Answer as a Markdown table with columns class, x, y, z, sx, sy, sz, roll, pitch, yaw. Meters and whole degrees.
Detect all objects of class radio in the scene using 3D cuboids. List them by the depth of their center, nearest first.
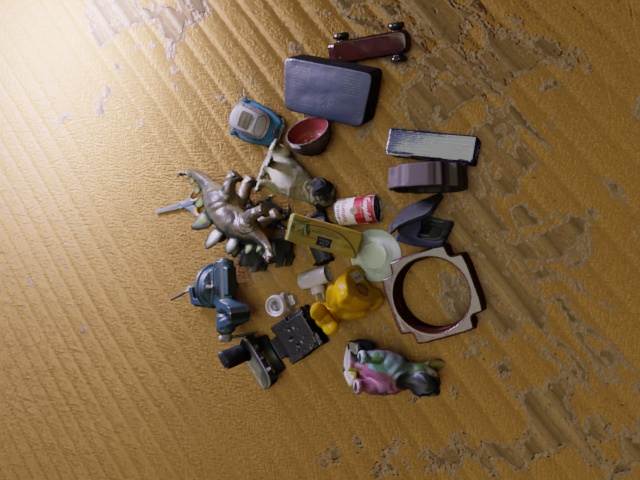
| class | x | y | z | sx | sy | sz | roll | pitch | yaw |
| --- | --- | --- | --- | --- | --- | --- | --- | --- | --- |
| radio | 0.026 | -0.359 | 1.290 | 0.230 | 0.073 | 0.131 | 19 | 121 | 23 |

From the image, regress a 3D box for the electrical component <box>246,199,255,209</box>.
| class | x | y | z | sx | sy | sz | roll | pitch | yaw |
| --- | --- | --- | --- | --- | --- | --- | --- | --- | --- |
| electrical component | -0.194 | -0.063 | 1.442 | 0.063 | 0.021 | 0.094 | -18 | 86 | 24 |

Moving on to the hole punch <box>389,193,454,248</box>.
| class | x | y | z | sx | sy | sz | roll | pitch | yaw |
| --- | --- | --- | --- | --- | --- | --- | --- | --- | --- |
| hole punch | 0.231 | -0.035 | 1.206 | 0.116 | 0.142 | 0.092 | -18 | 112 | 37 |

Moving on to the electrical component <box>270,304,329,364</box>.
| class | x | y | z | sx | sy | sz | roll | pitch | yaw |
| --- | --- | --- | --- | --- | --- | --- | --- | --- | --- |
| electrical component | -0.060 | 0.247 | 1.377 | 0.134 | 0.058 | 0.115 | -38 | 76 | 19 |

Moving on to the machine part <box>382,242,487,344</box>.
| class | x | y | z | sx | sy | sz | roll | pitch | yaw |
| --- | --- | --- | --- | --- | --- | --- | --- | --- | --- |
| machine part | 0.260 | 0.120 | 1.218 | 0.201 | 0.087 | 0.201 | -22 | 85 | 23 |

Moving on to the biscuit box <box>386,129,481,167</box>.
| class | x | y | z | sx | sy | sz | roll | pitch | yaw |
| --- | --- | --- | --- | --- | --- | --- | --- | --- | --- |
| biscuit box | 0.258 | -0.210 | 1.220 | 0.203 | 0.059 | 0.062 | 11 | 95 | 23 |

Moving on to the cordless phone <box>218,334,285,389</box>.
| class | x | y | z | sx | sy | sz | roll | pitch | yaw |
| --- | --- | --- | --- | --- | --- | --- | --- | --- | --- |
| cordless phone | -0.180 | 0.318 | 1.363 | 0.089 | 0.184 | 0.146 | -35 | 78 | 16 |

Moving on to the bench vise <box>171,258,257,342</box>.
| class | x | y | z | sx | sy | sz | roll | pitch | yaw |
| --- | --- | --- | --- | --- | --- | --- | --- | --- | --- |
| bench vise | -0.284 | 0.159 | 1.444 | 0.241 | 0.129 | 0.223 | -2 | 101 | 44 |

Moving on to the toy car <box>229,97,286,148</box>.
| class | x | y | z | sx | sy | sz | roll | pitch | yaw |
| --- | --- | --- | --- | --- | --- | --- | --- | --- | --- |
| toy car | -0.176 | -0.299 | 1.383 | 0.162 | 0.103 | 0.109 | 29 | 104 | 22 |

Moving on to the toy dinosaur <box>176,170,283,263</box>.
| class | x | y | z | sx | sy | sz | roll | pitch | yaw |
| --- | --- | --- | --- | --- | --- | --- | --- | --- | --- |
| toy dinosaur | -0.242 | -0.082 | 1.378 | 0.198 | 0.105 | 0.472 | -49 | 52 | 12 |

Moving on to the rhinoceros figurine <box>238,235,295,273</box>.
| class | x | y | z | sx | sy | sz | roll | pitch | yaw |
| --- | --- | --- | --- | --- | --- | --- | --- | --- | --- |
| rhinoceros figurine | -0.159 | 0.029 | 1.402 | 0.190 | 0.073 | 0.112 | -4 | 92 | 24 |

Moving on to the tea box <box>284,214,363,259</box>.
| class | x | y | z | sx | sy | sz | roll | pitch | yaw |
| --- | --- | --- | --- | --- | --- | --- | --- | --- | --- |
| tea box | 0.006 | -0.010 | 1.277 | 0.170 | 0.098 | 0.068 | 16 | 90 | -9 |

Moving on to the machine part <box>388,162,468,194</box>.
| class | x | y | z | sx | sy | sz | roll | pitch | yaw |
| --- | --- | --- | --- | --- | --- | --- | --- | --- | --- |
| machine part | 0.236 | -0.135 | 1.177 | 0.180 | 0.179 | 0.056 | -1 | 90 | 23 |

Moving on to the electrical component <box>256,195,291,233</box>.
| class | x | y | z | sx | sy | sz | roll | pitch | yaw |
| --- | --- | --- | --- | --- | --- | --- | --- | --- | --- |
| electrical component | -0.118 | -0.071 | 1.400 | 0.102 | 0.045 | 0.078 | 23 | 129 | 24 |

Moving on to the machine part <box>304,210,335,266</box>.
| class | x | y | z | sx | sy | sz | roll | pitch | yaw |
| --- | --- | --- | --- | --- | --- | --- | --- | --- | --- |
| machine part | -0.003 | -0.004 | 1.354 | 0.084 | 0.039 | 0.138 | -13 | 85 | 18 |

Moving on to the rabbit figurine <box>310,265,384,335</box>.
| class | x | y | z | sx | sy | sz | roll | pitch | yaw |
| --- | --- | --- | --- | --- | --- | --- | --- | --- | --- |
| rabbit figurine | 0.047 | 0.166 | 1.292 | 0.122 | 0.162 | 0.173 | 49 | 127 | 2 |

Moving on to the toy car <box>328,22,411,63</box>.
| class | x | y | z | sx | sy | sz | roll | pitch | yaw |
| --- | --- | --- | --- | --- | --- | --- | --- | --- | --- |
| toy car | 0.117 | -0.457 | 1.276 | 0.202 | 0.053 | 0.089 | -2 | 112 | 25 |

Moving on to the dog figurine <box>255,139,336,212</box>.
| class | x | y | z | sx | sy | sz | roll | pitch | yaw |
| --- | --- | --- | --- | --- | --- | --- | --- | --- | --- |
| dog figurine | -0.052 | -0.158 | 1.352 | 0.190 | 0.172 | 0.121 | 20 | 134 | -13 |

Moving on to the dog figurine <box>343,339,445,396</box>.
| class | x | y | z | sx | sy | sz | roll | pitch | yaw |
| --- | --- | --- | --- | --- | --- | --- | --- | --- | --- |
| dog figurine | 0.178 | 0.306 | 1.258 | 0.219 | 0.191 | 0.108 | 9 | 93 | -11 |
